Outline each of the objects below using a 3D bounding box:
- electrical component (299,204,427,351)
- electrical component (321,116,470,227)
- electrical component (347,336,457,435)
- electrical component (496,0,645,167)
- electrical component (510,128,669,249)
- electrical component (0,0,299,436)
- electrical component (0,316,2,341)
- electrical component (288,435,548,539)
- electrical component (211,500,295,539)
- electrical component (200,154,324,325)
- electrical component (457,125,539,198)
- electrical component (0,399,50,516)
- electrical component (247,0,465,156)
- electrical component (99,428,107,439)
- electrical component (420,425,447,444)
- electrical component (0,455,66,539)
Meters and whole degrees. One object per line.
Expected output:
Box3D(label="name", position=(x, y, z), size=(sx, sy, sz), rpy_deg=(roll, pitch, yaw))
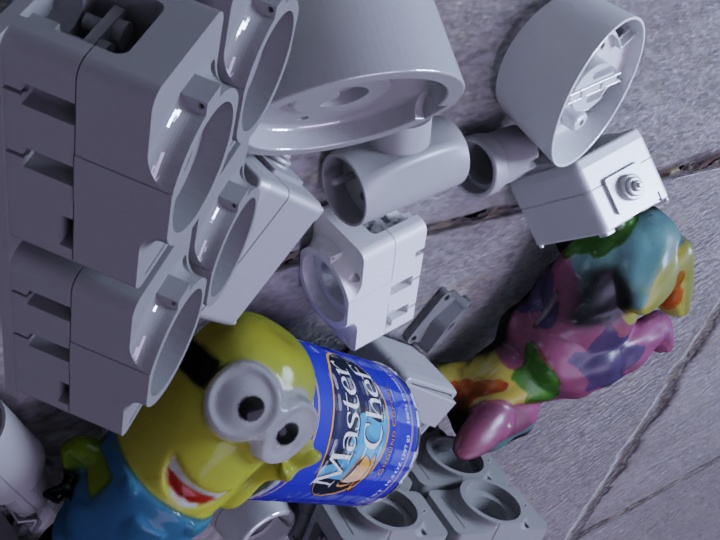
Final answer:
Box3D(label="electrical component", position=(0.000, 0.000, 0.663), size=(0.056, 0.050, 0.089), rpy_deg=(-27, 145, -27))
Box3D(label="electrical component", position=(0.021, -0.072, 0.610), size=(0.077, 0.043, 0.079), rpy_deg=(-24, 135, -29))
Box3D(label="electrical component", position=(0.025, 0.093, 0.790), size=(0.061, 0.061, 0.096), rpy_deg=(-51, 148, 10))
Box3D(label="electrical component", position=(0.134, -0.118, 0.662), size=(0.099, 0.064, 0.099), rpy_deg=(-29, 145, -23))
Box3D(label="electrical component", position=(0.156, -0.059, 0.729), size=(0.062, 0.061, 0.096), rpy_deg=(-28, -173, -24))
Box3D(label="electrical component", position=(-0.079, -0.032, 0.399), size=(0.186, 0.060, 0.105), rpy_deg=(109, 5, -49))
Box3D(label="electrical component", position=(-0.146, -0.008, 0.491), size=(0.077, 0.047, 0.065), rpy_deg=(-1, 128, -48))
Box3D(label="electrical component", position=(0.039, 0.184, 0.825), size=(0.186, 0.105, 0.060), rpy_deg=(5, 118, -32))
Box3D(label="electrical component", position=(-0.080, 0.176, 0.781), size=(0.055, 0.047, 0.055), rpy_deg=(-29, 146, -23))
Box3D(label="electrical component", position=(-0.071, -0.030, 0.537), size=(0.096, 0.061, 0.061), rpy_deg=(-51, 148, 11))
Box3D(label="electrical component", position=(0.087, -0.071, 0.690), size=(0.046, 0.040, 0.040), rpy_deg=(-24, 143, -38))
Box3D(label="electrical component", position=(-0.191, 0.100, 0.570), size=(0.043, 0.043, 0.081), rpy_deg=(-36, 148, -13))
Box3D(label="electrical component", position=(-0.013, -0.096, 0.479), size=(0.108, 0.060, 0.108), rpy_deg=(-13, 173, -2))
Box3D(label="electrical component", position=(-0.134, 0.096, 0.635), size=(0.040, 0.040, 0.046), rpy_deg=(-17, 133, -37))
Box3D(label="electrical component", position=(0.059, 0.153, 0.917), size=(0.048, 0.048, 0.062), rpy_deg=(-29, 139, -23))
Box3D(label="electrical component", position=(-0.180, 0.143, 0.636), size=(0.081, 0.042, 0.063), rpy_deg=(7, 119, -53))
